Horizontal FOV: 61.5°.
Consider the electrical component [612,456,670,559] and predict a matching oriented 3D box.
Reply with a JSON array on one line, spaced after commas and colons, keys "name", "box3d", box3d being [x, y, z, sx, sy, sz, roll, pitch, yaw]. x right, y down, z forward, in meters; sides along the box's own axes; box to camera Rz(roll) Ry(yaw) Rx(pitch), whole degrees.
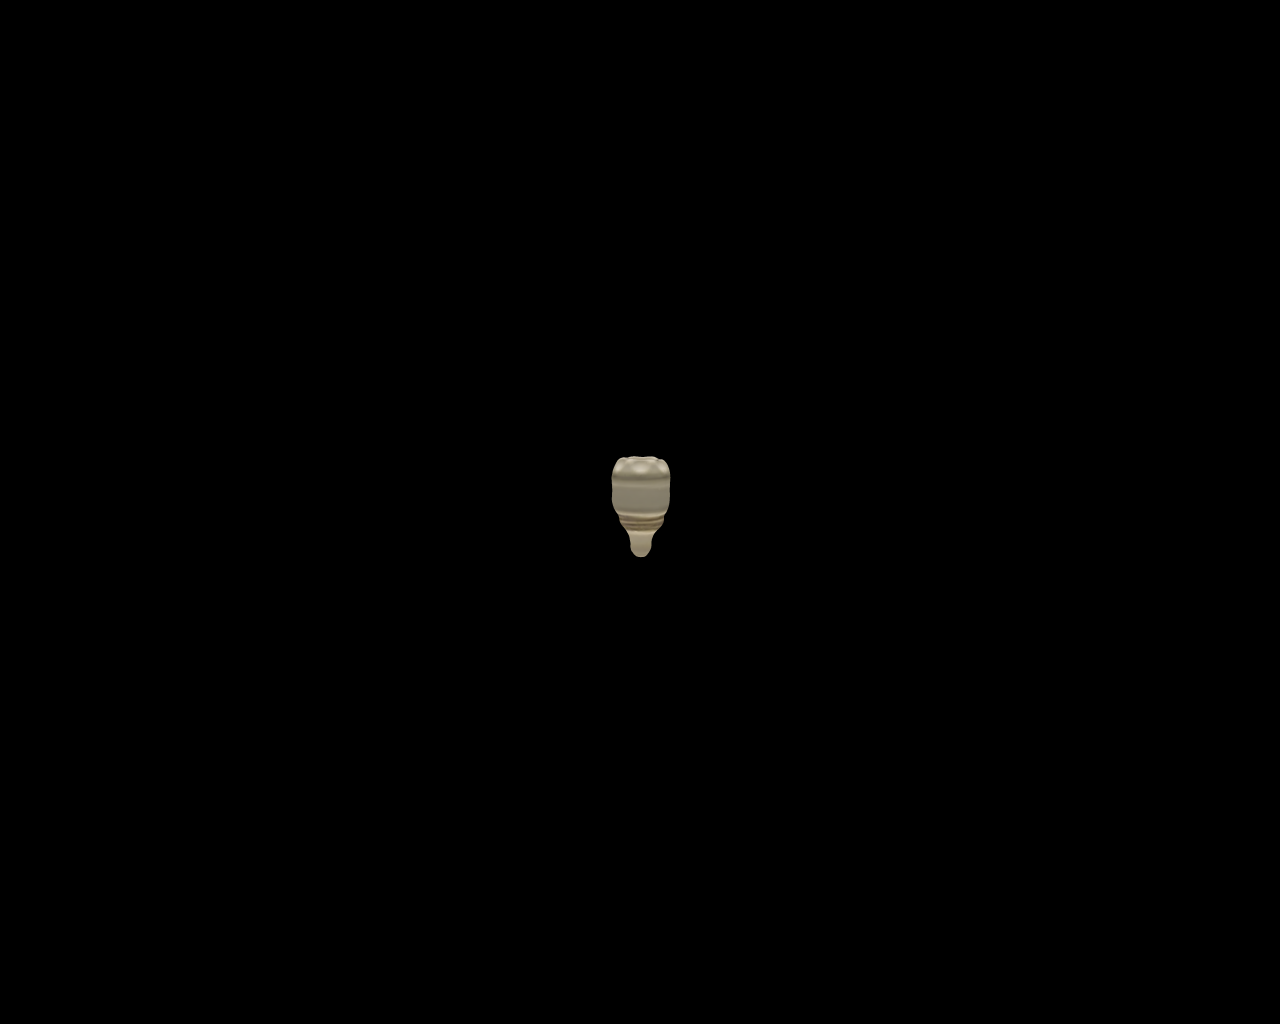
[{"name": "electrical component", "box3d": [0.001, -0.003, 0.650, 0.035, 0.061, 0.035, 0, 7, 0]}]
